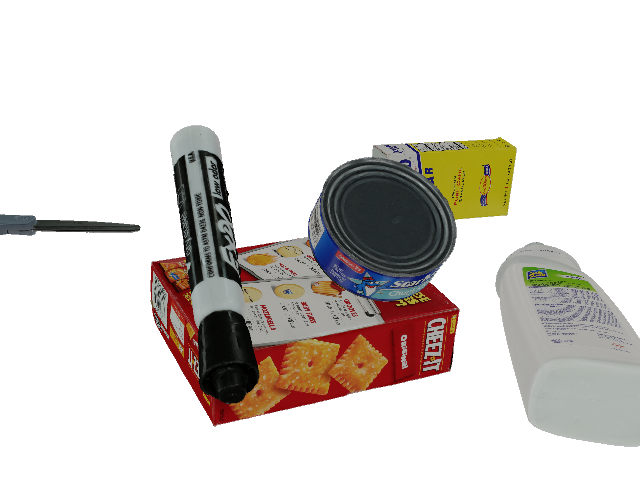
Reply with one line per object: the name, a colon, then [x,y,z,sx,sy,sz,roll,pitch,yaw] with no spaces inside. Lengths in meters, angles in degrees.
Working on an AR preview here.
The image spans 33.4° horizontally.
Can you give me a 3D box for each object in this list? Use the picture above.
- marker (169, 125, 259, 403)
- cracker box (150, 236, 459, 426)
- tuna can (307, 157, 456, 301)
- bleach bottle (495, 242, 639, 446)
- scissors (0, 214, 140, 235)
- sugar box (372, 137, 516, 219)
marker: [-0.037,0.005,0.364,0.020,0.020,0.121,0,44,-14]
cracker box: [-0.018,0.066,0.899,0.213,0.072,0.164,-9,29,-24]
tuna can: [0.036,-0.006,0.644,0.086,0.086,0.034,0,-34,-21]
bleach bottle: [0.197,0.064,0.849,0.102,0.068,0.250,8,23,0]
scissors: [-0.260,-0.007,0.884,0.202,0.016,0.096,8,24,7]
sugar box: [0.148,-0.072,1.297,0.176,0.093,0.048,-7,25,-22]
